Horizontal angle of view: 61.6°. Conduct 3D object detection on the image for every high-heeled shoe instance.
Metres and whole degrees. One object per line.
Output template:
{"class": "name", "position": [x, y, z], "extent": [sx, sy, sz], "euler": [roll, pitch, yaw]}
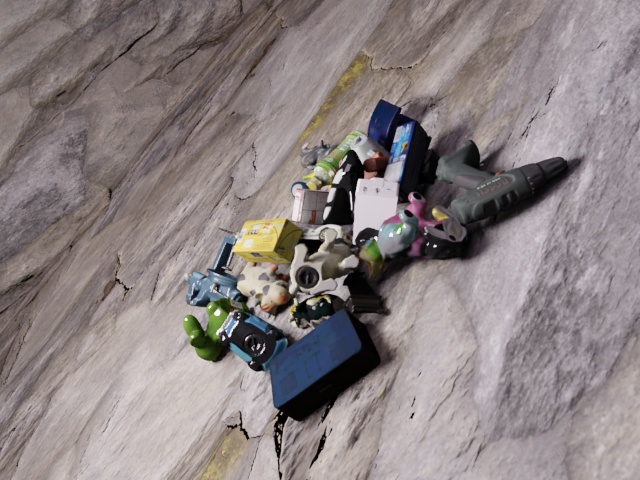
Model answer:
{"class": "high-heeled shoe", "position": [0.050, -0.118, 1.311], "extent": [0.249, 0.086, 0.145], "euler": [146, 123, -72]}

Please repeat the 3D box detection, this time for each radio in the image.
{"class": "radio", "position": [0.002, 0.256, 1.117], "extent": [0.229, 0.073, 0.131], "euler": [-37, 35, 13]}

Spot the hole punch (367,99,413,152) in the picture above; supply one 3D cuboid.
{"class": "hole punch", "position": [0.184, -0.309, 1.453], "extent": [0.116, 0.092, 0.142], "euler": [-50, 38, 4]}

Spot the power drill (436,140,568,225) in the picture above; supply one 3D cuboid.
{"class": "power drill", "position": [0.353, -0.131, 1.106], "extent": [0.232, 0.085, 0.207], "euler": [-32, 41, -2]}

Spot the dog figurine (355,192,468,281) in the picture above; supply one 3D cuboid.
{"class": "dog figurine", "position": [0.180, 0.014, 1.136], "extent": [0.219, 0.191, 0.108], "euler": [-57, 4, 45]}

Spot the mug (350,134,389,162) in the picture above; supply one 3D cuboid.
{"class": "mug", "position": [0.132, -0.219, 1.401], "extent": [0.081, 0.107, 0.110], "euler": [-43, 33, 9]}

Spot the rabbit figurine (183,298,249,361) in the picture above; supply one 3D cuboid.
{"class": "rabbit figurine", "position": [-0.268, 0.242, 1.373], "extent": [0.170, 0.159, 0.121], "euler": [-56, 43, 15]}

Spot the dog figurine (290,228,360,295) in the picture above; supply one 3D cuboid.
{"class": "dog figurine", "position": [0.006, 0.065, 1.212], "extent": [0.172, 0.121, 0.190], "euler": [-27, -9, -2]}

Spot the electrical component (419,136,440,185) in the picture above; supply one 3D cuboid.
{"class": "electrical component", "position": [0.249, -0.190, 1.299], "extent": [0.075, 0.047, 0.119], "euler": [-8, 50, 43]}

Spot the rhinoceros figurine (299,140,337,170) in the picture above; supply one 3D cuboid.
{"class": "rhinoceros figurine", "position": [0.003, -0.247, 1.596], "extent": [0.191, 0.073, 0.112], "euler": [11, 67, 51]}

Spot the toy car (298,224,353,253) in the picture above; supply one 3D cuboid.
{"class": "toy car", "position": [-0.003, -0.004, 1.368], "extent": [0.202, 0.073, 0.056], "euler": [0, 61, 47]}

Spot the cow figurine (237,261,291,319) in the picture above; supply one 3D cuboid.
{"class": "cow figurine", "position": [-0.147, 0.125, 1.391], "extent": [0.195, 0.085, 0.127], "euler": [11, 60, 49]}

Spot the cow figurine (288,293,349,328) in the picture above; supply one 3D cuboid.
{"class": "cow figurine", "position": [-0.018, 0.162, 1.206], "extent": [0.167, 0.098, 0.068], "euler": [-16, 52, 37]}

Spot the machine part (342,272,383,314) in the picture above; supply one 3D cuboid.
{"class": "machine part", "position": [0.086, 0.116, 1.168], "extent": [0.084, 0.039, 0.139], "euler": [-2, 28, -8]}

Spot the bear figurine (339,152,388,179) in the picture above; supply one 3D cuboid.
{"class": "bear figurine", "position": [0.107, -0.152, 1.339], "extent": [0.196, 0.120, 0.132], "euler": [1, 19, 42]}

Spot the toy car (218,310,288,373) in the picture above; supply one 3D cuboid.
{"class": "toy car", "position": [-0.155, 0.236, 1.269], "extent": [0.109, 0.162, 0.103], "euler": [-60, -8, -6]}

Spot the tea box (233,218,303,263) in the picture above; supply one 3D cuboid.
{"class": "tea box", "position": [-0.136, 0.003, 1.384], "extent": [0.170, 0.068, 0.098], "euler": [1, 62, 45]}

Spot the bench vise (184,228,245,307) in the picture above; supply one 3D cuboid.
{"class": "bench vise", "position": [-0.284, 0.086, 1.526], "extent": [0.224, 0.128, 0.240], "euler": [19, 88, 45]}

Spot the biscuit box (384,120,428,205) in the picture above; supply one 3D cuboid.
{"class": "biscuit box", "position": [0.199, -0.181, 1.251], "extent": [0.059, 0.062, 0.202], "euler": [-11, 52, 43]}

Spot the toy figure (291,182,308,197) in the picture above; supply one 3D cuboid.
{"class": "toy figure", "position": [-0.037, -0.121, 1.536], "extent": [0.155, 0.058, 0.064], "euler": [45, 132, 54]}
